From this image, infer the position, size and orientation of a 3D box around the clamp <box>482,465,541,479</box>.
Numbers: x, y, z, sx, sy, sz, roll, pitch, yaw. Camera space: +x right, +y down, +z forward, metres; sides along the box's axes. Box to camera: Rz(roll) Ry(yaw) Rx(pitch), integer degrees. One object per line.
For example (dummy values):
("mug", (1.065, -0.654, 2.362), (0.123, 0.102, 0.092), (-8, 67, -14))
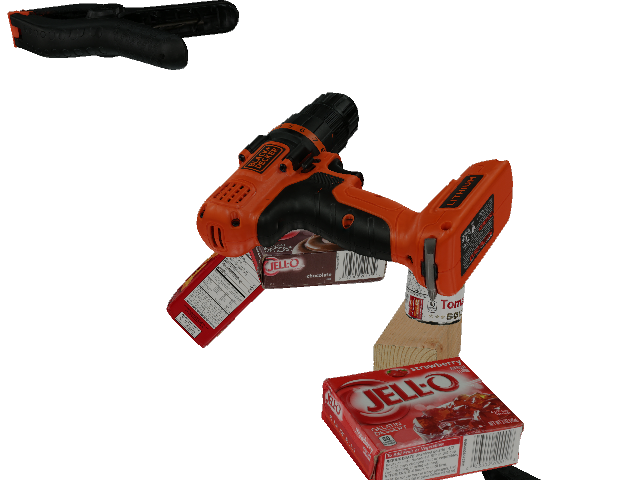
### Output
("clamp", (0.211, 0.241, 0.839), (0.210, 0.036, 0.164), (0, 33, 25))

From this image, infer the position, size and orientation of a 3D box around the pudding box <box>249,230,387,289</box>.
("pudding box", (-0.006, 0.004, 0.951), (0.113, 0.039, 0.090), (-2, 27, -14))

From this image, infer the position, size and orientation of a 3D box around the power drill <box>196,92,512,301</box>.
("power drill", (0.033, -0.037, 0.742), (0.188, 0.057, 0.184), (14, 44, 28))

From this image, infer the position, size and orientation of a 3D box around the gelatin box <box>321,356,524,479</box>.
("gelatin box", (0.054, 0.098, 0.585), (0.089, 0.030, 0.073), (-6, 26, -22))

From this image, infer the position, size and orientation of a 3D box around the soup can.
("soup can", (0.135, 0.040, 1.235), (0.068, 0.102, 0.068), (4, 15, -1))

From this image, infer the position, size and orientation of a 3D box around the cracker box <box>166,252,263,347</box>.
("cracker box", (-0.068, 0.007, 1.232), (0.214, 0.072, 0.164), (-44, 4, 27))

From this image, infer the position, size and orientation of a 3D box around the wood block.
("wood block", (0.147, 0.160, 1.577), (0.091, 0.090, 0.205), (4, 18, 16))

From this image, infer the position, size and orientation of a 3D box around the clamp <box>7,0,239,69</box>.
("clamp", (-0.148, -0.160, 0.802), (0.172, 0.039, 0.120), (11, 23, 22))
